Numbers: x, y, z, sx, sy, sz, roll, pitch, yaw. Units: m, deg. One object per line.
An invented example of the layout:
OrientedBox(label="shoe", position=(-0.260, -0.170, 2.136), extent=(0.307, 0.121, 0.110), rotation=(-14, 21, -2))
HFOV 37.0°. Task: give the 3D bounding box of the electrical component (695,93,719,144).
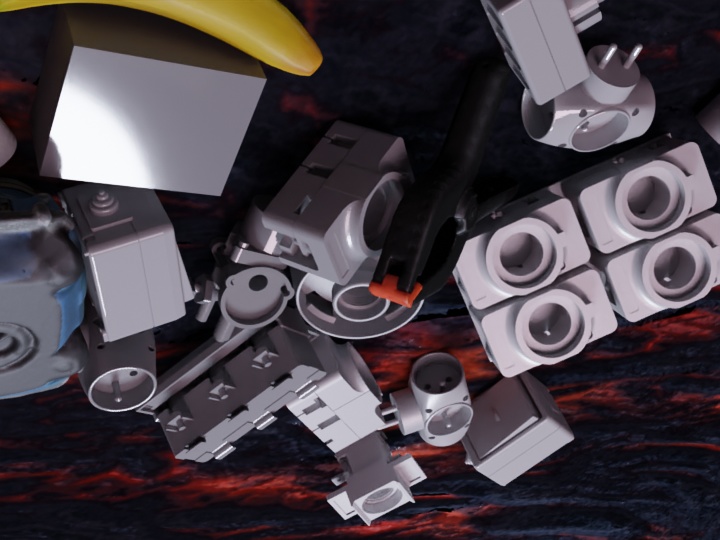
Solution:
OrientedBox(label="electrical component", position=(0.295, -0.116, 0.773), extent=(0.079, 0.044, 0.077), rotation=(22, 121, -40))

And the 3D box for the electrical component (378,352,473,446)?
OrientedBox(label="electrical component", position=(0.050, 0.114, 0.896), extent=(0.079, 0.044, 0.077), rotation=(-18, 138, -8))

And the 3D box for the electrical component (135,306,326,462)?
OrientedBox(label="electrical component", position=(-0.090, 0.082, 0.777), extent=(0.121, 0.063, 0.079), rotation=(-37, 153, 14))

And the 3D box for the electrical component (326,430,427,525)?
OrientedBox(label="electrical component", position=(0.010, 0.176, 0.927), extent=(0.081, 0.063, 0.042), rotation=(-27, 139, 4))

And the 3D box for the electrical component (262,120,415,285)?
OrientedBox(label="electrical component", position=(-0.008, -0.041, 0.666), extent=(0.089, 0.056, 0.050), rotation=(-54, 147, -26))

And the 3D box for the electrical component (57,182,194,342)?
OrientedBox(label="electrical component", position=(-0.142, -0.015, 0.657), extent=(0.061, 0.061, 0.096), rotation=(-19, 139, -19))

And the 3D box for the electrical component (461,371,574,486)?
OrientedBox(label="electrical component", position=(0.126, 0.140, 0.946), extent=(0.096, 0.061, 0.061), rotation=(-38, 137, 14))

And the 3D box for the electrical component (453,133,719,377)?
OrientedBox(label="electrical component", position=(0.165, -0.010, 0.772), extent=(0.186, 0.060, 0.105), rotation=(-24, 103, -1))

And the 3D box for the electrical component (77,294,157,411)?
OrientedBox(label="electrical component", position=(-0.177, 0.048, 0.697), extent=(0.079, 0.077, 0.043), rotation=(5, 131, -29))

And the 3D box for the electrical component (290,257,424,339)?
OrientedBox(label="electrical component", position=(0.000, 0.000, 0.759), extent=(0.099, 0.064, 0.099), rotation=(-3, 136, -3))

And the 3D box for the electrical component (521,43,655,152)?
OrientedBox(label="electrical component", position=(0.156, -0.118, 0.699), extent=(0.077, 0.044, 0.079), rotation=(-5, 149, -21))

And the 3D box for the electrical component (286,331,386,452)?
OrientedBox(label="electrical component", position=(-0.020, 0.093, 0.837), extent=(0.056, 0.050, 0.089), rotation=(-30, 138, 7))

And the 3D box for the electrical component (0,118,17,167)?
OrientedBox(label="electrical component", position=(-0.215, -0.086, 0.569), extent=(0.044, 0.044, 0.065), rotation=(-19, 134, -7))

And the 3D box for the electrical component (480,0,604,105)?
OrientedBox(label="electrical component", position=(0.120, -0.157, 0.646), extent=(0.076, 0.047, 0.083), rotation=(-30, 138, 6))
